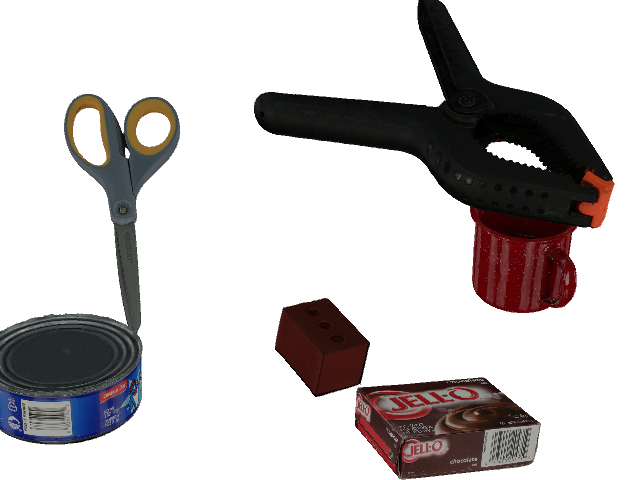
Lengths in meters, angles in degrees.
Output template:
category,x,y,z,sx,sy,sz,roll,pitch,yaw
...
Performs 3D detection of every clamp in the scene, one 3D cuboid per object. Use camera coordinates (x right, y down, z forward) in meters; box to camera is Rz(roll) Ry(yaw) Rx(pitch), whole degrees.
category,x,y,z,sx,sy,sz,roll,pitch,yaw
clamp,0.074,-0.067,0.634,0.164,0.036,0.210,-31,54,-25

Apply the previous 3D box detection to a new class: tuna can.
category,x,y,z,sx,sy,sz,roll,pitch,yaw
tuna can,-0.140,0.074,0.581,0.086,0.034,0.086,2,24,-1

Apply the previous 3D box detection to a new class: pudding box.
category,x,y,z,sx,sy,sz,roll,pitch,yaw
pudding box,0.093,0.138,0.799,0.113,0.039,0.090,0,16,-20

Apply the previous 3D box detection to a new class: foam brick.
category,x,y,z,sx,sy,sz,roll,pitch,yaw
foam brick,0.001,0.098,0.992,0.052,0.051,0.078,-12,37,-31

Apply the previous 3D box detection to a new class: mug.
category,x,y,z,sx,sy,sz,roll,pitch,yaw
mug,0.181,0.015,0.920,0.093,0.081,0.117,-18,36,-23

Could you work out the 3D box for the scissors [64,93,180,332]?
category,x,y,z,sx,sy,sz,roll,pitch,yaw
scissors,-0.130,-0.032,0.794,0.096,0.202,0.016,-21,-24,-14
